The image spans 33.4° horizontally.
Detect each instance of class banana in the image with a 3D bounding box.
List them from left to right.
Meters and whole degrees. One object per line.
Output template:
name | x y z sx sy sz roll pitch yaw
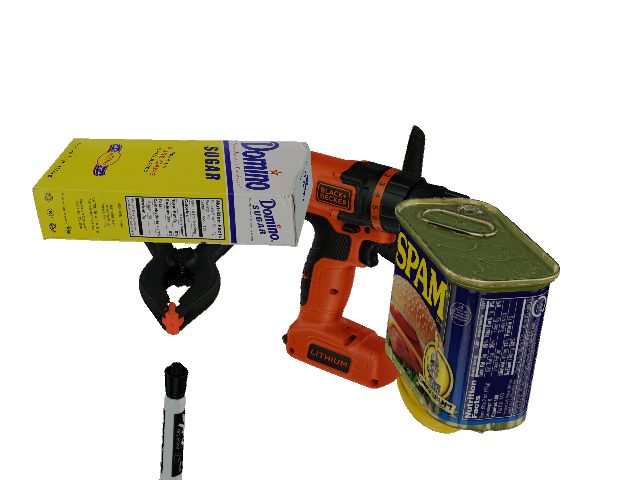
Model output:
banana | 0.124 0.175 1.255 0.069 0.037 0.198 10 21 -20

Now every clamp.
clamp | -0.146 0.022 1.065 0.120 0.039 0.171 3 38 11
clamp | 0.070 -0.038 1.146 0.164 0.210 0.036 -9 -36 -18

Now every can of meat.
can of meat | 0.071 0.035 0.538 0.057 0.084 0.102 -2 24 -16

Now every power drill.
power drill | 0.041 0.026 0.900 0.185 0.188 0.057 18 24 31

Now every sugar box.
sugar box | -0.097 -0.036 0.737 0.176 0.048 0.093 -1 28 7

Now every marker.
marker | -0.121 0.153 0.877 0.020 0.121 0.020 5 26 -3
